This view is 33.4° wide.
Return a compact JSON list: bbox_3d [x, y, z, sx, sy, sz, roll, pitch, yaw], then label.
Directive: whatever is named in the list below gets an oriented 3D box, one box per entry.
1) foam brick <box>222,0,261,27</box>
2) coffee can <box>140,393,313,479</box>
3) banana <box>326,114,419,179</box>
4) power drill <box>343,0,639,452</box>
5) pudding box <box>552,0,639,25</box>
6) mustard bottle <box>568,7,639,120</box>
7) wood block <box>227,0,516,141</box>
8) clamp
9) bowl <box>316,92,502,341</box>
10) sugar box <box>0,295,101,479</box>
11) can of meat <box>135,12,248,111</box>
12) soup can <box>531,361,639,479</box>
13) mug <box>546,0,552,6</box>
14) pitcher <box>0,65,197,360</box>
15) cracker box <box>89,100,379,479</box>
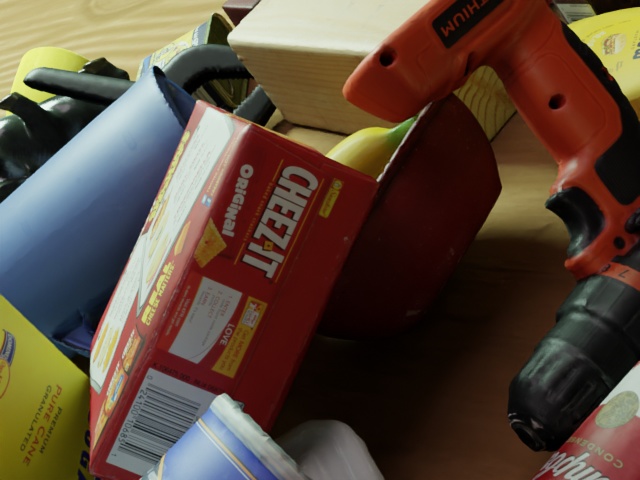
[{"bbox_3d":[-0.036,-0.208,0.934,0.078,0.053,0.051,-50,35,-19],"label":"foam brick"},{"bbox_3d":[-0.048,0.139,0.372,0.140,0.102,0.103,-45,34,-10],"label":"coffee can"},{"bbox_3d":[-0.008,-0.001,0.660,0.197,0.037,0.070,-57,13,-14],"label":"banana"},{"bbox_3d":[0.100,-0.026,0.476,0.184,0.187,0.057,-44,2,-23],"label":"power drill"},{"bbox_3d":[0.175,-0.179,0.645,0.090,0.113,0.039,-46,30,-12],"label":"pudding box"},{"bbox_3d":[0.214,-0.095,0.558,0.192,0.058,0.096,-8,43,37],"label":"mustard bottle"},{"bbox_3d":[0.040,-0.129,0.734,0.090,0.090,0.206,-50,35,-16],"label":"wood block"},{"bbox_3d":[-0.122,-0.102,0.837,0.210,0.164,0.036,-30,-7,1],"label":"clamp"},{"bbox_3d":[0.049,-0.004,0.565,0.162,0.055,0.162,-57,-4,-7],"label":"bowl"},{"bbox_3d":[-0.152,0.106,0.556,0.048,0.176,0.093,-19,38,30],"label":"sugar box"},{"bbox_3d":[-0.112,-0.136,0.916,0.084,0.057,0.102,-26,35,21],"label":"can of meat"},{"bbox_3d":[0.132,0.087,0.409,0.102,0.068,0.069,-44,34,-11],"label":"soup can"},{"bbox_3d":[0.110,-0.198,0.745,0.117,0.093,0.081,-10,42,-1],"label":"mug"},{"bbox_3d":[-0.156,0.009,0.731,0.243,0.145,0.149,-38,8,8],"label":"pitcher"},{"bbox_3d":[-0.055,0.019,0.545,0.164,0.072,0.214,-65,14,4],"label":"cracker box"}]
